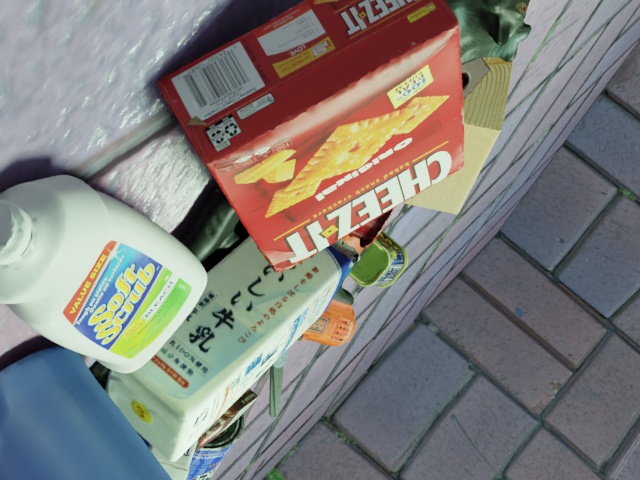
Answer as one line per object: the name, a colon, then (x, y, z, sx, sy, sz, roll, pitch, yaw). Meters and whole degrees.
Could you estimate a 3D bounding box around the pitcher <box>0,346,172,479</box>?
pitcher: (-0.146, 0.201, 0.732, 0.149, 0.243, 0.145, -30, 161, -42)

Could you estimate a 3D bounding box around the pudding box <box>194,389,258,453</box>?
pudding box: (-0.127, 0.158, 1.083, 0.039, 0.090, 0.113, -52, 170, 21)

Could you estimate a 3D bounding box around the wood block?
wood block: (0.123, -0.112, 1.081, 0.206, 0.091, 0.090, 100, 2, -69)

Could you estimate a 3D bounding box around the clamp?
clamp: (-0.088, 0.001, 0.831, 0.210, 0.036, 0.164, -53, 169, 8)

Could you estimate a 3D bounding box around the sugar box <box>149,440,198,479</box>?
sugar box: (-0.121, 0.144, 0.982, 0.093, 0.048, 0.176, 116, -11, -55)

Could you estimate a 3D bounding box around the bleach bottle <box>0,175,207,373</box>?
bleach bottle: (-0.142, 0.021, 0.621, 0.102, 0.068, 0.250, -49, 167, -1)

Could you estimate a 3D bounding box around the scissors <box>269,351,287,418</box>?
scissors: (-0.055, 0.117, 1.069, 0.096, 0.016, 0.202, -15, 133, -43)

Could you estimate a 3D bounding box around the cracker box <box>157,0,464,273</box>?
cracker box: (0.008, -0.070, 0.687, 0.164, 0.072, 0.213, -29, 160, -1)

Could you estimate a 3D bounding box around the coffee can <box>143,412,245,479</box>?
coffee can: (-0.155, 0.224, 1.160, 0.102, 0.103, 0.140, -36, 162, -52)

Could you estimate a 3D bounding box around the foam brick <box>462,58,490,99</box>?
foam brick: (0.095, -0.154, 0.893, 0.053, 0.051, 0.078, -49, 129, -5)

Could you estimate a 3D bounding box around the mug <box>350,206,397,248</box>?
mug: (0.024, -0.061, 0.883, 0.093, 0.081, 0.117, -52, -165, 53)

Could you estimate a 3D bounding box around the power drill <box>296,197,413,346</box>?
power drill: (-0.006, 0.001, 0.973, 0.184, 0.057, 0.188, 21, 100, -47)

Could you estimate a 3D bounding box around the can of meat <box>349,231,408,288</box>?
can of meat: (0.046, 0.009, 1.234, 0.057, 0.102, 0.083, -50, 167, 10)
